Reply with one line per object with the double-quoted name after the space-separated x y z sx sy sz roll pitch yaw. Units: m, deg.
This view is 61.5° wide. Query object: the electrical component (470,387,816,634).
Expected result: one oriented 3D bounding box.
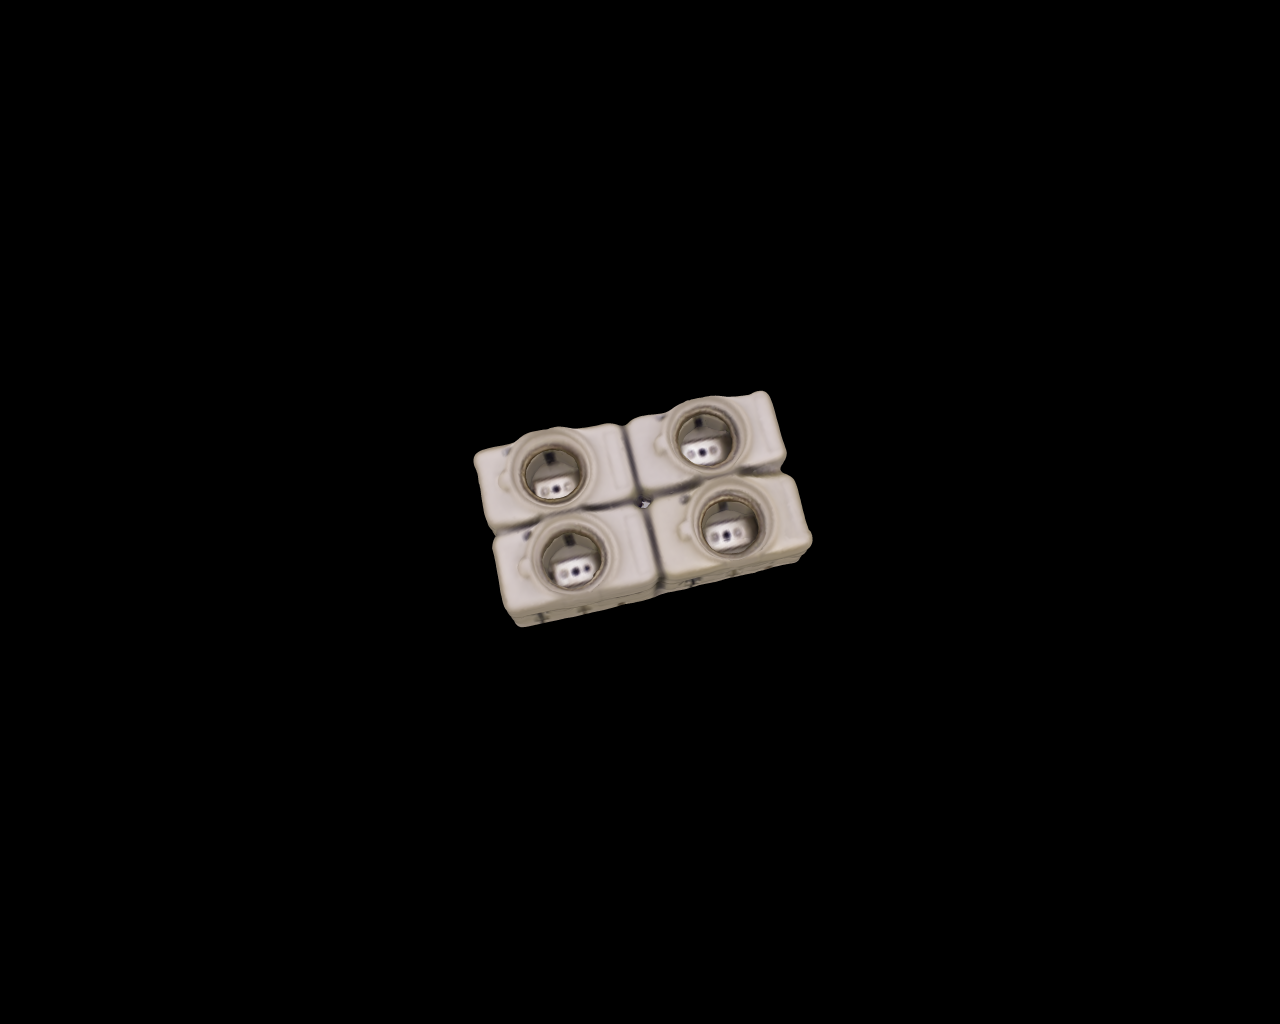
0.001 -0.003 0.650 0.186 0.105 0.060 -13 -15 -4 "electrical component"
